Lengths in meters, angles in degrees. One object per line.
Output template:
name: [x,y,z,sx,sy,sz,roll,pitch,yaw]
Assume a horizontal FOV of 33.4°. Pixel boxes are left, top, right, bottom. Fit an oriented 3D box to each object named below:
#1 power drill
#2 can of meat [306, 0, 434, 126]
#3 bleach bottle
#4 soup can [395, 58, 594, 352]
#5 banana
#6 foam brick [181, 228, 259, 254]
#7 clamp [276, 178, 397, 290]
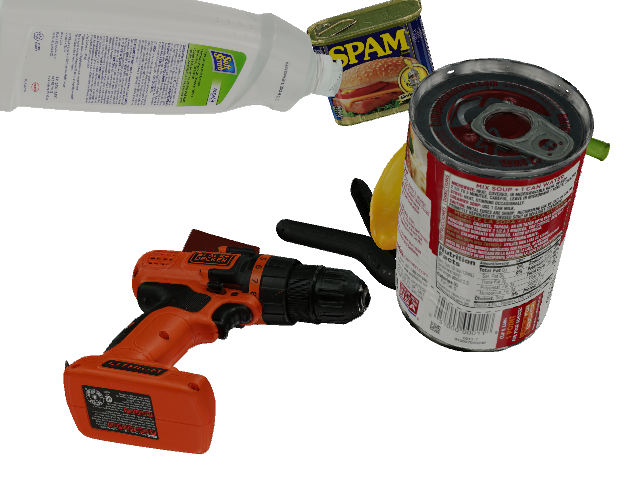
power drill: [-0.074,0.068,0.737,0.185,0.057,0.187,3,27,20]
can of meat: [0.048,-0.155,0.931,0.102,0.084,0.057,-14,28,9]
bleach bottle: [-0.110,-0.131,0.790,0.250,0.068,0.103,6,-42,-14]
soup can: [0.066,-0.011,0.427,0.068,0.102,0.068,0,45,0]
banana: [0.092,-0.051,0.648,0.197,0.037,0.070,-23,46,-31]
foam brick: [-0.111,0.030,1.146,0.078,0.051,0.053,16,30,1]
clamp: [0.062,0.009,1.241,0.210,0.036,0.164,39,43,27]
